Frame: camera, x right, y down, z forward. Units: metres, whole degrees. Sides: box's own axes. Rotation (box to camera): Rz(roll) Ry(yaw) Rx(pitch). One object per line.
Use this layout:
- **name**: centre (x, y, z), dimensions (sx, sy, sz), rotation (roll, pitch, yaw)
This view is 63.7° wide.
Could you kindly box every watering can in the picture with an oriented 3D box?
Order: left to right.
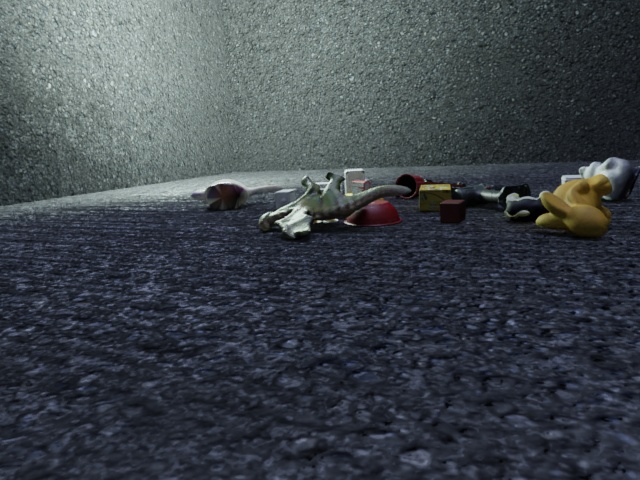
- **watering can**: centre (-0.310, -0.179, 1.942), dimensions (0.348, 0.103, 0.226), rotation (-6, 12, -10)

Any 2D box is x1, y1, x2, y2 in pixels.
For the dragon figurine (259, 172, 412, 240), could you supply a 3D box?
- **dragon figurine**: centre (0.004, -0.065, 1.290), dimensions (0.409, 0.120, 0.247), rotation (-1, 35, 41)

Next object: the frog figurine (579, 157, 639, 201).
- **frog figurine**: centre (0.869, -0.192, 1.569), dimensions (0.161, 0.134, 0.125), rotation (26, 54, 32)
